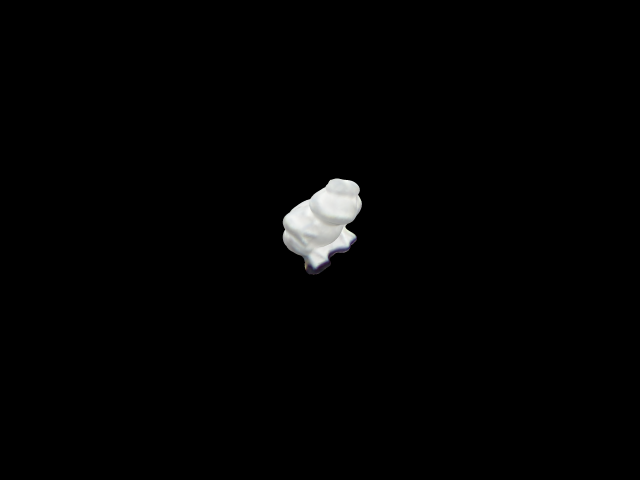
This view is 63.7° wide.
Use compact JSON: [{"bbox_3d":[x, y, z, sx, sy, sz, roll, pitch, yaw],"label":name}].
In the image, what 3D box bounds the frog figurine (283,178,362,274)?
[{"bbox_3d":[0.003,-0.043,0.850,0.138,0.155,0.125,-19,47,-19],"label":"frog figurine"}]
